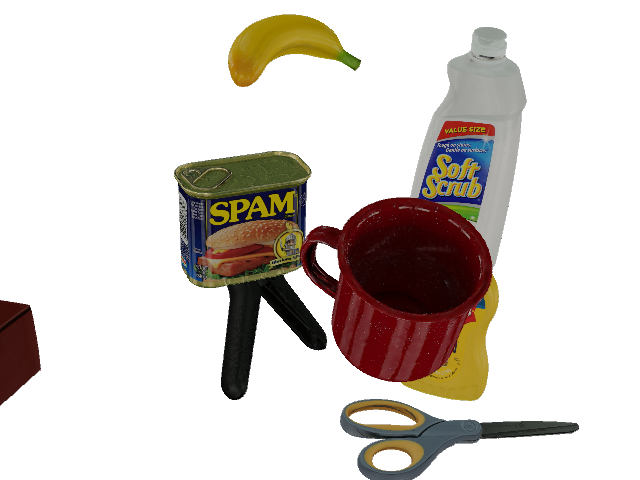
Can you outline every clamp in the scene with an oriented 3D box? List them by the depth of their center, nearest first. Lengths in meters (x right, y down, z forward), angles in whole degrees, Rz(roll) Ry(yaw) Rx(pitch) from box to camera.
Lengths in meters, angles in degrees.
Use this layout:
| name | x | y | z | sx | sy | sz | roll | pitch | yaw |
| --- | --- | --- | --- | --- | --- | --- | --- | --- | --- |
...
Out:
| name | x | y | z | sx | sy | sz | roll | pitch | yaw |
| --- | --- | --- | --- | --- | --- | --- | --- | --- | --- |
| clamp | -0.057 | 0.034 | 1.029 | 0.036 | 0.210 | 0.164 | -11 | 0 | 32 |

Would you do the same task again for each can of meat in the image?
| name | x | y | z | sx | sy | sz | roll | pitch | yaw |
| --- | --- | --- | --- | --- | --- | --- | --- | --- | --- |
| can of meat | -0.060 | -0.016 | 0.829 | 0.102 | 0.084 | 0.057 | -10 | 31 | -21 |

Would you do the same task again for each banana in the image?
| name | x | y | z | sx | sy | sz | roll | pitch | yaw |
| --- | --- | --- | --- | --- | --- | --- | --- | --- | --- |
| banana | -0.033 | -0.179 | 0.983 | 0.070 | 0.037 | 0.197 | 39 | 32 | 20 |

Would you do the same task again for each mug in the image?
| name | x | y | z | sx | sy | sz | roll | pitch | yaw |
| --- | --- | --- | --- | --- | --- | --- | --- | --- | --- |
| mug | 0.040 | 0.030 | 0.661 | 0.117 | 0.093 | 0.081 | 23 | -38 | 10 |

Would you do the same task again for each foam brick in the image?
| name | x | y | z | sx | sy | sz | roll | pitch | yaw |
| --- | --- | --- | --- | --- | --- | --- | --- | --- | --- |
| foam brick | -0.233 | 0.079 | 0.711 | 0.053 | 0.051 | 0.078 | 8 | 29 | 23 |

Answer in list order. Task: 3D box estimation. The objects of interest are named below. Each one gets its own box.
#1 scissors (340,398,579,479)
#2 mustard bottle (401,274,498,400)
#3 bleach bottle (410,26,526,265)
| name | x | y | z | sx | sy | sz | roll | pitch | yaw |
| --- | --- | --- | --- | --- | --- | --- | --- | --- | --- |
| scissors | 0.114 | 0.170 | 0.879 | 0.202 | 0.016 | 0.096 | 8 | 36 | 5 |
| mustard bottle | 0.144 | 0.074 | 1.165 | 0.096 | 0.192 | 0.058 | 12 | 15 | 20 |
| bleach bottle | 0.136 | -0.083 | 1.013 | 0.103 | 0.251 | 0.068 | 23 | 40 | 25 |
